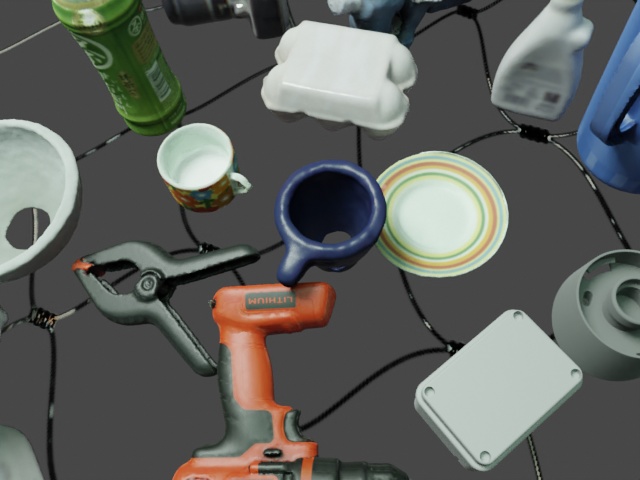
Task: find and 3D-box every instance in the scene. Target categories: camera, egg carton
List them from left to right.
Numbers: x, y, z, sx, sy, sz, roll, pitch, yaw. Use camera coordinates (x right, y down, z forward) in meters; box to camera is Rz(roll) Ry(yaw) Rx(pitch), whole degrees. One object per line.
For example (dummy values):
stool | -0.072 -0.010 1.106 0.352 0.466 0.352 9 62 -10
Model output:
camera | -0.110 -0.302 0.638 0.137 0.101 0.143 -11 65 -1
egg carton | 0.021 -0.161 0.582 0.150 0.069 0.107 12 67 9

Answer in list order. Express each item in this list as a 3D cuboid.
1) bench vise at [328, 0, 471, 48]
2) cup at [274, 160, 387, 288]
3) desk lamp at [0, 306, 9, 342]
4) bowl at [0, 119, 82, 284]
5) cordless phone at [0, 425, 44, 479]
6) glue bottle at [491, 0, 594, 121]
bench vise | 0.108 -0.288 0.551 0.121 0.220 0.208 35 73 18
cup | 0.005 0.002 0.495 0.091 0.095 0.118 27 70 16
desk lamp | -0.343 0.055 0.430 0.203 0.214 0.118 39 74 19
bowl | -0.295 -0.025 0.540 0.167 0.075 0.167 -1 66 3
cordless phone | -0.261 0.194 0.377 0.094 0.185 0.147 -29 67 -9
glue bottle | 0.209 -0.178 0.519 0.078 0.173 0.037 19 68 13
